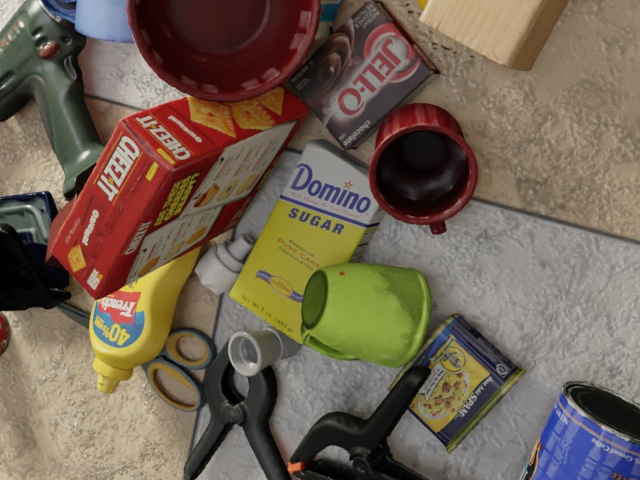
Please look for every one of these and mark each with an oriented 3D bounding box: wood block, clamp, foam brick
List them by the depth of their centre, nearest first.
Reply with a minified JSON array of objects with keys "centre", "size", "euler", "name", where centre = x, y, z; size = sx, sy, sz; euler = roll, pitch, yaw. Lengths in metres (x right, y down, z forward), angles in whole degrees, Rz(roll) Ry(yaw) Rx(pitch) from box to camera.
[{"centre":[0.178,-0.253,0.887],"size":[0.091,0.090,0.206],"euler":[33,108,16],"name":"wood block"},{"centre":[0.056,0.211,0.997],"size":[0.210,0.036,0.164],"euler":[-24,94,43],"name":"clamp"},{"centre":[-0.090,0.179,1.083],"size":[0.120,0.039,0.171],"euler":[-5,92,17],"name":"clamp"},{"centre":[-0.241,-0.005,1.088],"size":[0.078,0.052,0.051],"euler":[-39,43,50],"name":"foam brick"}]

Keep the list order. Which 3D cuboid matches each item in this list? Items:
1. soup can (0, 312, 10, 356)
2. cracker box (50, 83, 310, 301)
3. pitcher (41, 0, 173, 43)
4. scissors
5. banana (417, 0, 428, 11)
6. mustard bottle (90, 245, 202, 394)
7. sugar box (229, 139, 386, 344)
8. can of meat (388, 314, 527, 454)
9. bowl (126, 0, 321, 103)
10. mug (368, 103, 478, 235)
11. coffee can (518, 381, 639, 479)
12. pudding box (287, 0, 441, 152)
[{"centre":[-0.399,0.109,1.166],"size":[0.069,0.102,0.068],"euler":[3,98,22],"name":"soup can"},{"centre":[-0.122,-0.056,0.952],"size":[0.072,0.213,0.164],"euler":[44,125,11],"name":"cracker box"},{"centre":[-0.164,-0.301,0.947],"size":[0.145,0.149,0.243],"euler":[28,122,48],"name":"pitcher"},{"centre":[-0.189,0.098,1.125],"size":[0.202,0.016,0.096],"euler":[41,108,13],"name":"scissors"},{"centre":[0.109,-0.297,0.937],"size":[0.070,0.037,0.198],"euler":[25,106,19],"name":"banana"},{"centre":[-0.187,0.066,1.082],"size":[0.096,0.058,0.192],"euler":[27,101,37],"name":"mustard bottle"},{"centre":[-0.007,0.001,1.020],"size":[0.093,0.048,0.176],"euler":[32,109,15],"name":"sugar box"},{"centre":[0.123,0.130,0.978],"size":[0.084,0.057,0.102],"euler":[43,111,14],"name":"can of meat"},{"centre":[-0.083,-0.200,0.901],"size":[0.162,0.055,0.162],"euler":[-3,106,-12],"name":"bowl"},{"centre":[0.093,-0.061,0.944],"size":[0.093,0.081,0.117],"euler":[-16,114,10],"name":"mug"},{"centre":[0.227,0.208,0.920],"size":[0.103,0.102,0.140],"euler":[27,106,17],"name":"coffee can"},{"centre":[0.040,-0.151,0.984],"size":[0.114,0.039,0.090],"euler":[-42,81,22],"name":"pudding box"}]
